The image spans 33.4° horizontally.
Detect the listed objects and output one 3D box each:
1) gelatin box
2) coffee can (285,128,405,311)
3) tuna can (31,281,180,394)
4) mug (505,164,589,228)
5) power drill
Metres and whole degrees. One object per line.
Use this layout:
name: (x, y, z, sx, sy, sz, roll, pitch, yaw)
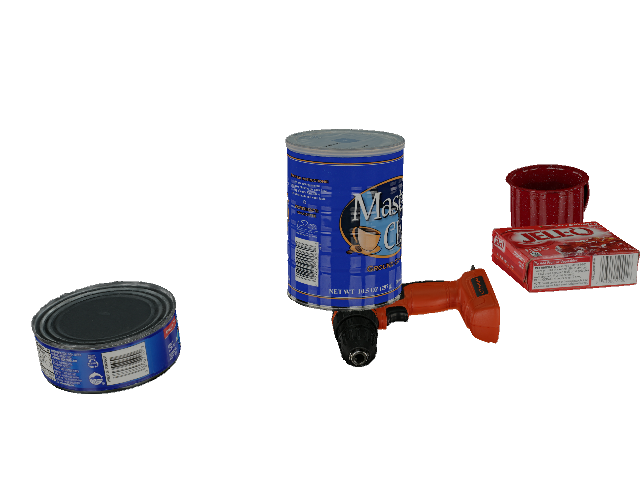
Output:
gelatin box: (0.183, 0.011, 0.804, 0.089, 0.030, 0.073, -3, 19, -11)
coffee can: (0.021, -0.020, 0.933, 0.103, 0.140, 0.103, 0, 15, 0)
tuna can: (-0.128, 0.058, 0.642, 0.086, 0.034, 0.086, -4, 23, 2)
mug: (0.271, -0.039, 1.239, 0.117, 0.081, 0.093, -22, 28, -36)
power drill: (0.106, 0.083, 1.218, 0.187, 0.057, 0.184, -1, 27, -2)
